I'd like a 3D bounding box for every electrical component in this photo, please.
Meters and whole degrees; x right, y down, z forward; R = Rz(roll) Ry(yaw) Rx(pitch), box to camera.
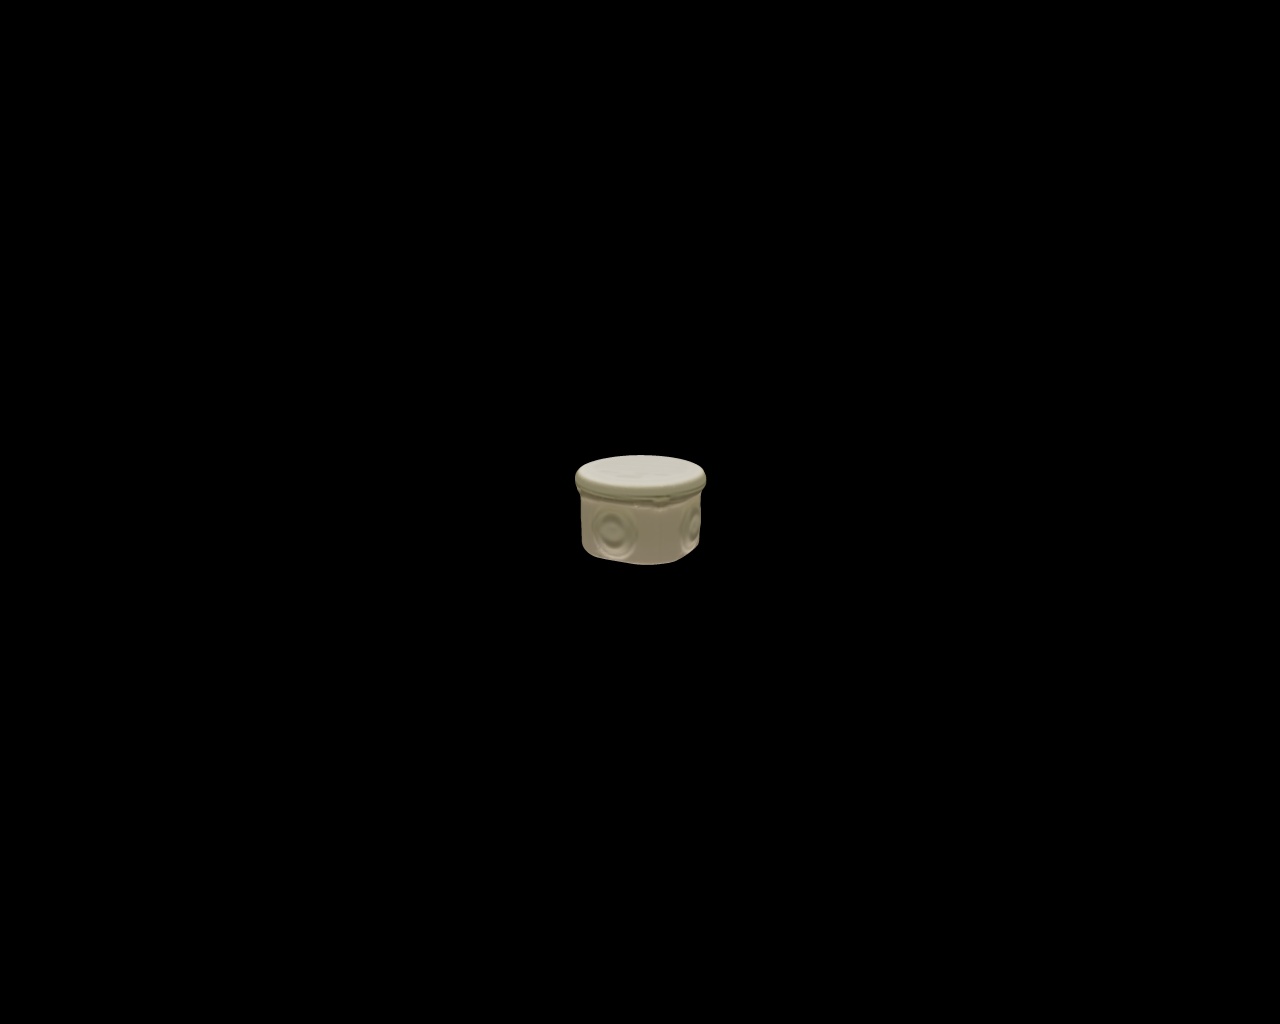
[{"bbox_3d":[0.001,-0.003,0.650,0.080,0.051,0.080,0,16,0],"label":"electrical component"}]
